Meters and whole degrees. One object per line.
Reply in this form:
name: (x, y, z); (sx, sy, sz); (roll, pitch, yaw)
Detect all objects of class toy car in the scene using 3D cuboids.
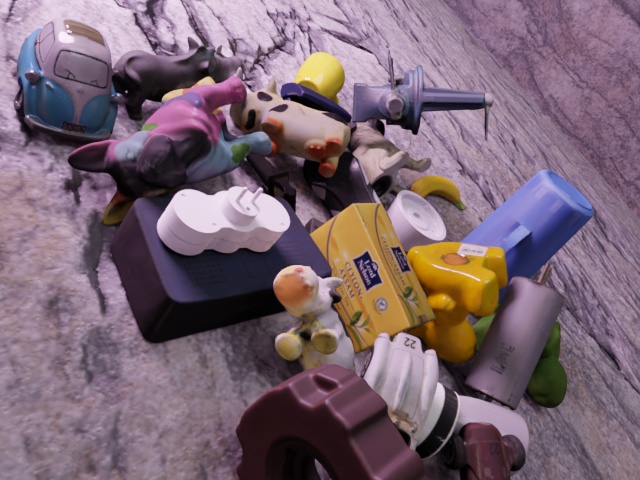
toy car: (-0.283, -0.196, 0.619); (0.109, 0.103, 0.162); (10, 48, -41)
toy car: (0.181, 0.295, 0.563); (0.089, 0.053, 0.202); (11, 60, -16)
toy car: (0.066, 0.190, 0.538); (0.073, 0.056, 0.201); (20, 69, -1)

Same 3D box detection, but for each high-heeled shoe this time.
high-heeled shoe: (0.053, -0.048, 0.851); (0.145, 0.086, 0.249); (60, 0, -40)

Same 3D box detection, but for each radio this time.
radio: (-0.104, 0.021, 0.598); (0.229, 0.073, 0.131); (-5, 57, -50)

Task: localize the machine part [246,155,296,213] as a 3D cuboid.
machine part: (-0.073, -0.089, 0.754); (0.039, 0.084, 0.139); (-33, 62, -13)

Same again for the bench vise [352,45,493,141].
bench vise: (0.177, -0.238, 0.915); (0.241, 0.128, 0.223); (2, 7, 3)

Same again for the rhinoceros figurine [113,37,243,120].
rhinoceros figurine: (-0.192, -0.226, 0.736); (0.190, 0.112, 0.073); (-18, 64, -44)

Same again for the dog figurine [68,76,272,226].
dog figurine: (-0.181, -0.105, 0.626); (0.219, 0.192, 0.108); (-36, 120, -32)

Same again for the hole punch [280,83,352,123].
hole punch: (-0.016, -0.225, 0.939); (0.142, 0.092, 0.116); (18, 38, -27)

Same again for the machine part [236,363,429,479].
machine part: (0.002, 0.193, 0.438); (0.056, 0.179, 0.179); (-10, 61, -48)

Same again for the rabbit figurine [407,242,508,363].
rabbit figurine: (0.173, 0.097, 0.746); (0.163, 0.173, 0.122); (2, 29, 18)

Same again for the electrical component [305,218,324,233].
electrical component: (-0.002, -0.002, 0.770); (0.094, 0.021, 0.063); (29, 37, -20)

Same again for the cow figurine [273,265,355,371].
cow figurine: (0.000, 0.093, 0.566); (0.098, 0.068, 0.167); (-49, 134, -61)

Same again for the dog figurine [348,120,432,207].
dog figurine: (0.076, -0.151, 0.962); (0.172, 0.121, 0.191); (1, 39, -49)

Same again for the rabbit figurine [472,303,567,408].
rabbit figurine: (0.337, 0.182, 0.870); (0.159, 0.121, 0.170); (-28, 93, -61)

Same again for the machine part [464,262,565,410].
machine part: (0.269, 0.141, 0.744); (0.079, 0.243, 0.079); (28, -7, 4)

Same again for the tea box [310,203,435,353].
tea box: (0.063, 0.047, 0.695); (0.068, 0.098, 0.169); (-4, 65, -48)

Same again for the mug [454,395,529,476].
mug: (0.187, 0.245, 0.659); (0.107, 0.080, 0.109); (26, 44, -8)

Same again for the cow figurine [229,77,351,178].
cow figurine: (-0.047, -0.181, 0.826); (0.195, 0.085, 0.127); (18, 44, 7)
